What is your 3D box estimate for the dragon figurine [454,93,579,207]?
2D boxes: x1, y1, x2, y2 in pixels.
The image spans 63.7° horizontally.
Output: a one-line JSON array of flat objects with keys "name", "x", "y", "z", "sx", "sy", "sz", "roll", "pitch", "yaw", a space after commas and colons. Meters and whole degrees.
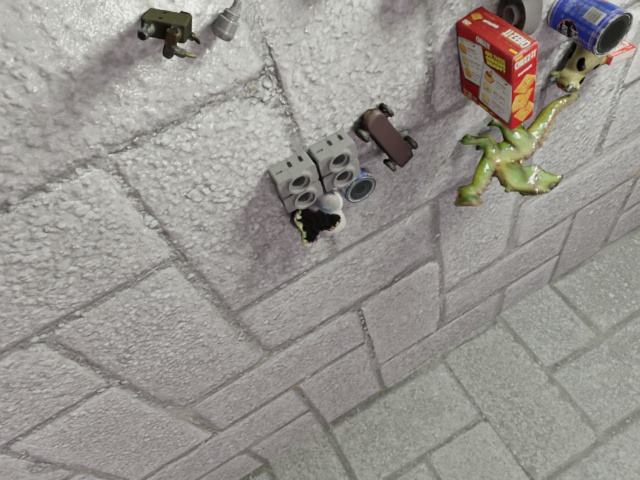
[{"name": "dragon figurine", "x": 0.514, "y": -0.207, "z": 1.302, "sx": 0.408, "sy": 0.248, "sz": 0.120, "roll": -27, "pitch": 147, "yaw": 11}]

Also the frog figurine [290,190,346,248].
[{"name": "frog figurine", "x": 0.004, "y": -0.061, "z": 1.214, "sx": 0.135, "sy": 0.123, "sz": 0.161, "roll": -61, "pitch": 175, "yaw": 21}]
